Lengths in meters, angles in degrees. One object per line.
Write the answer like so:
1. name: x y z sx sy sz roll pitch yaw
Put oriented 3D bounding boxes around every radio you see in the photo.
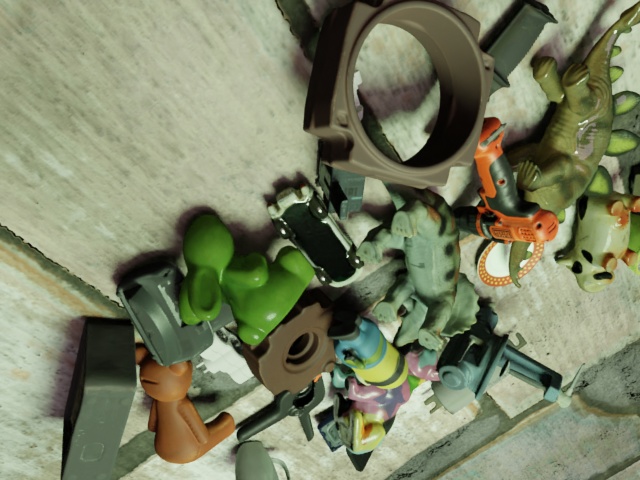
1. radio: -0.328 0.242 0.790 0.073 0.131 0.229 8 123 -27

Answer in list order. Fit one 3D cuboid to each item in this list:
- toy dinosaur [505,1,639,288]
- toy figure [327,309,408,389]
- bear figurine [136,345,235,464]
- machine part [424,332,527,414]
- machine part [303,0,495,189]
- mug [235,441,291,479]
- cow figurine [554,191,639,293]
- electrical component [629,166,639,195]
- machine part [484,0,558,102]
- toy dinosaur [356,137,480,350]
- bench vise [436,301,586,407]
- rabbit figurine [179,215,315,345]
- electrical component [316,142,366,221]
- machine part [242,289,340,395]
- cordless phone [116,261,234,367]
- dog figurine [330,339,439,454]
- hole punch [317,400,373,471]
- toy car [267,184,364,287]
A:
1. toy dinosaur: 0.355 -0.110 0.795 0.198 0.105 0.470 2 127 -24
2. toy figure: 0.077 0.178 0.852 0.082 0.089 0.180 -51 136 -17
3. bear figurine: -0.225 0.249 0.864 0.120 0.132 0.195 -3 101 24
4. machine part: 0.312 0.272 1.082 0.243 0.079 0.079 -40 129 12
5. machine part: 0.093 -0.168 0.615 0.201 0.087 0.201 10 92 -26
6. mug: -0.115 0.443 1.036 0.109 0.107 0.080 -3 127 -23
7. cow figurine: 0.475 0.004 0.927 0.085 0.127 0.194 -12 114 -12
8. electrical component: 0.572 -0.105 0.919 0.078 0.045 0.102 -8 131 23
9. machine part: 0.236 -0.245 0.692 0.084 0.039 0.139 30 113 -29
10. toy dinosaur: 0.156 0.014 0.805 0.192 0.131 0.404 -40 130 -46
11. bench vise: 0.311 0.201 0.920 0.223 0.241 0.128 -30 140 -57
12. rabbit figurine: -0.123 0.050 0.724 0.170 0.121 0.159 43 60 -9
13. electrical component: 0.031 -0.073 0.693 0.048 0.119 0.074 -7 125 -15
14. machine part: -0.037 0.163 0.855 0.179 0.056 0.179 -20 126 -30
15. cordless phone: -0.176 0.081 0.767 0.184 0.089 0.146 -31 105 -25
16. dog figurine: 0.138 0.276 0.982 0.219 0.108 0.191 -6 91 -17
17. hole punch: 0.065 0.378 1.076 0.116 0.092 0.142 -50 136 -30
18. toy car: -0.002 -0.002 0.777 0.073 0.056 0.201 -29 129 11
